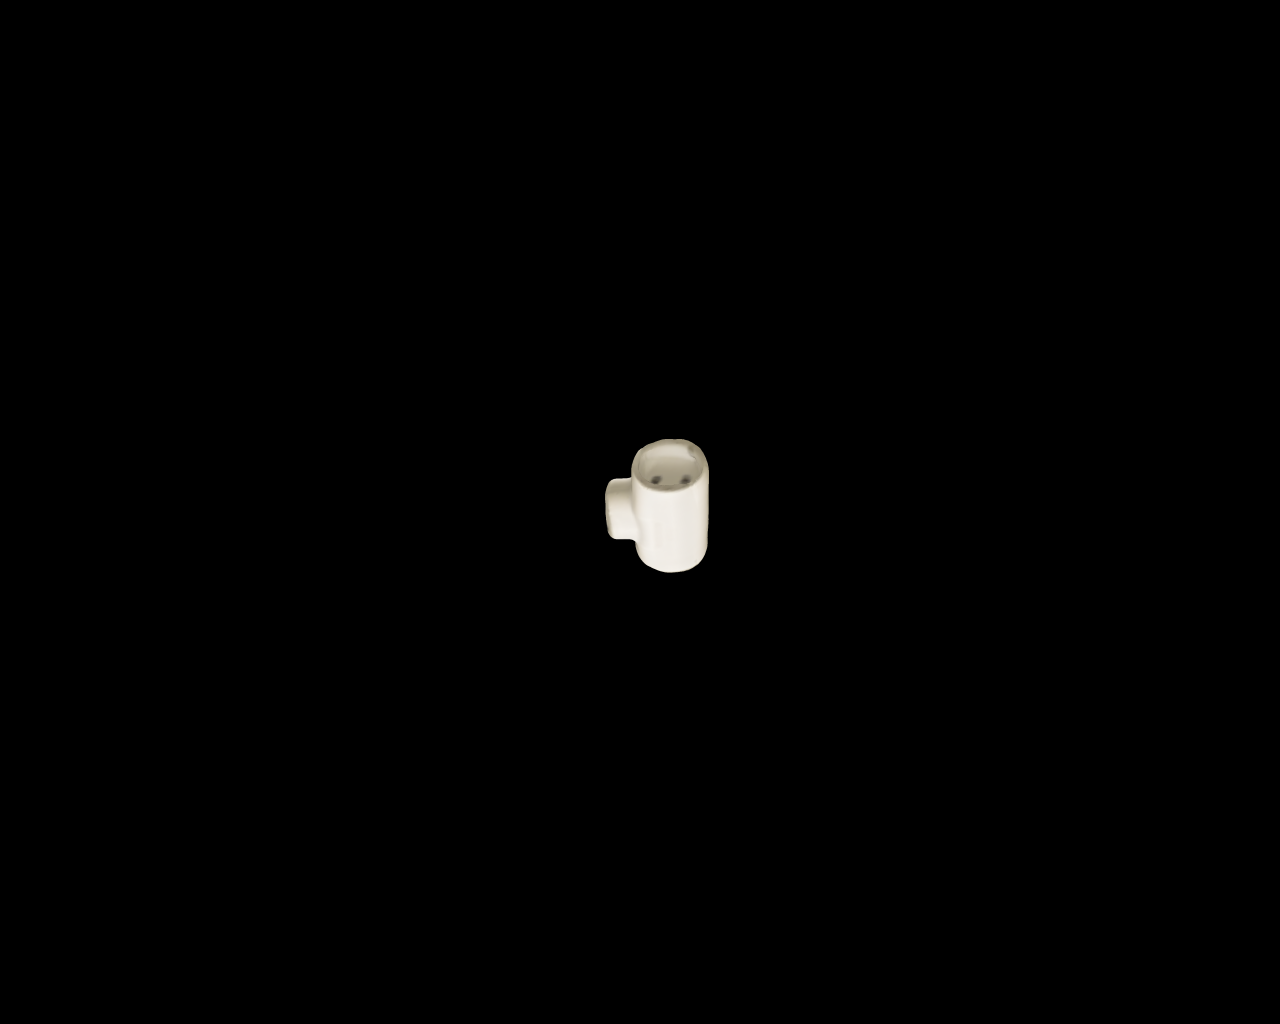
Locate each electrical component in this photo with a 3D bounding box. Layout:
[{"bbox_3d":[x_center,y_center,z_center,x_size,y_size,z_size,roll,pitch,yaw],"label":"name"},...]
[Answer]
[{"bbox_3d":[0.001,-0.003,0.650,0.079,0.043,0.077,-2,-40,2],"label":"electrical component"}]
